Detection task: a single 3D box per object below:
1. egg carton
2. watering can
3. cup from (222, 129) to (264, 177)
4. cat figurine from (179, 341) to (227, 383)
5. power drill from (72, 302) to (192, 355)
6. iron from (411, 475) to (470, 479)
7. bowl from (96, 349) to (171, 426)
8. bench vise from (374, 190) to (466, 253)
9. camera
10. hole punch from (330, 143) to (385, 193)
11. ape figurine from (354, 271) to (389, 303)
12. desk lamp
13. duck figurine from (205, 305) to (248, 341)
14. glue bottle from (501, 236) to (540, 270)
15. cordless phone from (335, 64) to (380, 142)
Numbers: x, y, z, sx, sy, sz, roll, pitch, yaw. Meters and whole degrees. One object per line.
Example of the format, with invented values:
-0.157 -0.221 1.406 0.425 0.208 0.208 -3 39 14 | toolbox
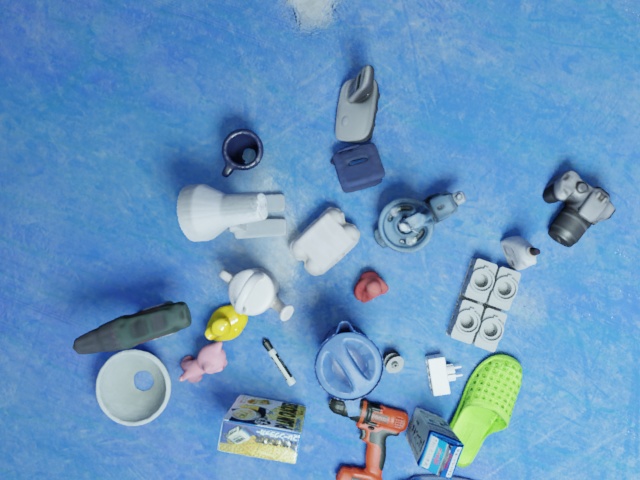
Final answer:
0.012 0.005 1.295 0.150 0.069 0.107 -44 88 -1 | egg carton
-0.138 0.113 1.231 0.173 0.194 0.101 8 88 1 | watering can
-0.175 -0.185 1.290 0.091 0.095 0.118 35 89 2 | cup
-0.255 0.273 1.265 0.128 0.117 0.067 -31 88 0 | cat figurine
-0.378 0.186 1.224 0.229 0.208 0.076 -18 88 0 | power drill
0.298 0.590 1.238 0.258 0.141 0.119 -2 88 1 | iron
-0.408 0.325 1.287 0.167 0.074 0.167 0 88 1 | bowl
0.211 -0.059 1.220 0.121 0.219 0.207 45 89 2 | bench vise
0.563 -0.064 1.276 0.143 0.101 0.137 37 89 2 | camera
0.084 -0.166 1.289 0.108 0.091 0.101 -16 88 0 | hole punch
0.116 0.107 1.280 0.078 0.092 0.076 5 88 1 | ape figurine
-0.181 -0.061 1.227 0.203 0.213 0.118 -5 88 1 | desk lamp
-0.213 0.189 1.283 0.104 0.086 0.077 -34 88 0 | duck figurine
0.441 0.028 1.238 0.037 0.173 0.078 -20 88 0 | glue bottle
0.084 -0.295 1.246 0.094 0.185 0.148 5 88 1 | cordless phone
